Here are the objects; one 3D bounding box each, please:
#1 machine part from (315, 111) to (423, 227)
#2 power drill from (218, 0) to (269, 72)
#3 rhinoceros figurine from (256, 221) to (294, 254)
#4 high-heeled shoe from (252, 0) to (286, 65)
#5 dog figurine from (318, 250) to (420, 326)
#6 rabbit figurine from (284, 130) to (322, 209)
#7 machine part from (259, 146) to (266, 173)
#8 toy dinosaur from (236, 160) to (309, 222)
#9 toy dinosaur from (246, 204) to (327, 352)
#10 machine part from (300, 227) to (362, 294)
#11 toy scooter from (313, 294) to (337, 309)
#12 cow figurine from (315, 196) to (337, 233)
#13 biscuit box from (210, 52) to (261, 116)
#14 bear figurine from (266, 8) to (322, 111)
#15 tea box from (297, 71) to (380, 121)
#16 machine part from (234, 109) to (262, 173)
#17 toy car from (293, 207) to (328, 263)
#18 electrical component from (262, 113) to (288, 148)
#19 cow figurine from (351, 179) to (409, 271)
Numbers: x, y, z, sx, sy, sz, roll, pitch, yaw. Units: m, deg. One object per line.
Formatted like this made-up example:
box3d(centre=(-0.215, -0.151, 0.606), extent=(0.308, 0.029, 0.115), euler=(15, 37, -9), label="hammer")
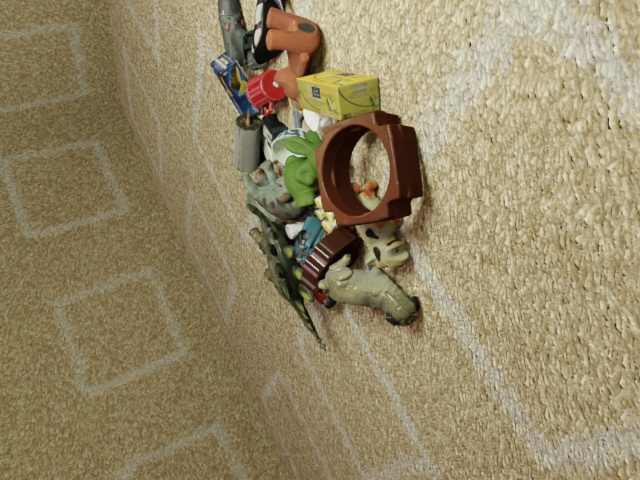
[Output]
box3d(centre=(0.091, -0.131, 1.028), extent=(0.202, 0.087, 0.201), euler=(-8, 89, 48), label="machine part")
box3d(centre=(-0.214, -0.558, 1.434), extent=(0.207, 0.086, 0.231), euler=(44, 148, 38), label="power drill")
box3d(centre=(-0.137, 0.005, 1.665), extent=(0.112, 0.073, 0.190), euler=(30, 153, -12), label="rhinoceros figurine")
box3d(centre=(-0.132, -0.534, 1.280), extent=(0.249, 0.086, 0.145), euler=(-29, 78, 62), label="high-heeled shoe")
box3d(centre=(0.107, 0.127, 1.191), extent=(0.191, 0.172, 0.121), euler=(54, 164, 47), label="dog figurine")
box3d(centre=(-0.007, -0.177, 1.240), extent=(0.159, 0.121, 0.170), euler=(62, 147, 4), label="rabbit figurine")
box3d(centre=(-0.187, -0.278, 1.653), extent=(0.138, 0.039, 0.084), euler=(69, 162, -2), label="machine part")
box3d(centre=(-0.103, -0.118, 1.516), extent=(0.405, 0.131, 0.192), euler=(21, 145, 50), label="toy dinosaur")
box3d(centre=(-0.091, 0.102, 1.508), extent=(0.470, 0.105, 0.199), euler=(63, 172, -21), label="toy dinosaur")
box3d(centre=(0.029, 0.050, 1.289), extent=(0.056, 0.179, 0.179), euler=(39, 145, 22), label="machine part")
box3d(centre=(0.010, 0.104, 1.462), extent=(0.135, 0.075, 0.183), euler=(42, 149, 11), label="toy scooter")
box3d(centre=(0.043, -0.071, 1.276), extent=(0.068, 0.098, 0.167), euler=(52, 170, 15), label="cow figurine")
box3d(centre=(-0.230, -0.423, 1.503), extent=(0.063, 0.059, 0.202), euler=(44, 172, 32), label="biscuit box")
box3d(centre=(-0.067, -0.395, 1.199), extent=(0.195, 0.132, 0.120), euler=(115, 158, -53), label="bear figurine")
box3d(centre=(0.034, -0.296, 1.087), extent=(0.170, 0.098, 0.068), euler=(31, 137, 53), label="tea box")
box3d(centre=(-0.212, -0.280, 1.571), extent=(0.079, 0.079, 0.243), euler=(55, 153, 30), label="machine part")
box3d(centre=(-0.003, -0.004, 1.385), extent=(0.103, 0.162, 0.109), euler=(18, 127, 3), label="toy car")
box3d(centre=(-0.118, -0.285, 1.483), extent=(0.119, 0.048, 0.074), euler=(53, 152, 33), label="electrical component")
box3d(centre=(0.118, -0.020, 1.147), extent=(0.195, 0.085, 0.127), euler=(56, 147, 23), label="cow figurine")
